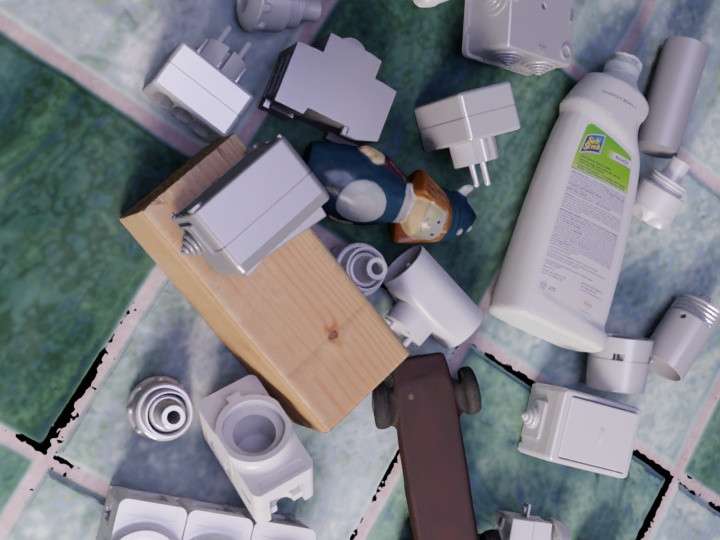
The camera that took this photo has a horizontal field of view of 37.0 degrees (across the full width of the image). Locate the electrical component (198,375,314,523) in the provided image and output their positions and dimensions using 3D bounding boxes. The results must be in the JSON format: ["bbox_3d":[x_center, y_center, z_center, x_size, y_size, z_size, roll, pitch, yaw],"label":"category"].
[{"bbox_3d":[-0.076,0.128,0.785,0.050,0.055,0.089,-27,59,-20],"label":"electrical component"}]

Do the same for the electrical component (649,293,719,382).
[{"bbox_3d":[0.289,0.055,0.961,0.043,0.043,0.081,41,76,-17],"label":"electrical component"}]

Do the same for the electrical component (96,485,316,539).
[{"bbox_3d":[-0.117,0.219,0.790,0.150,0.062,0.089,15,85,-21],"label":"electrical component"}]

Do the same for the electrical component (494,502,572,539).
[{"bbox_3d":[0.144,0.230,0.903,0.055,0.048,0.066,11,86,-14],"label":"electrical component"}]

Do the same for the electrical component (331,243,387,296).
[{"bbox_3d":[0.000,0.000,0.835,0.043,0.062,0.043,1,88,-25],"label":"electrical component"}]

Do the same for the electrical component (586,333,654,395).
[{"bbox_3d":[0.223,0.080,0.929,0.055,0.055,0.047,6,92,-22],"label":"electrical component"}]

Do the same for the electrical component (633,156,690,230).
[{"bbox_3d":[0.266,-0.069,0.944,0.043,0.043,0.062,27,102,-20],"label":"electrical component"}]

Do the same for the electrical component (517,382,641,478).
[{"bbox_3d":[0.182,0.134,0.909,0.096,0.061,0.061,17,84,-21],"label":"electrical component"}]

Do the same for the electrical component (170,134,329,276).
[{"bbox_3d":[-0.075,-0.035,0.708,0.096,0.062,0.061,-43,105,-17],"label":"electrical component"}]

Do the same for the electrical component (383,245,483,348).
[{"bbox_3d":[0.047,0.035,0.863,0.077,0.044,0.079,47,75,-16],"label":"electrical component"}]

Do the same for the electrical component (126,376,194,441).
[{"bbox_3d":[-0.141,0.103,0.779,0.048,0.062,0.048,0,90,-21],"label":"electrical component"}]

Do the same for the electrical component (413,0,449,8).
[{"bbox_3d":[0.070,-0.237,0.877,0.061,0.035,0.035,-24,99,-22],"label":"electrical component"}]

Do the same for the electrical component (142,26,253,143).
[{"bbox_3d":[-0.110,-0.145,0.799,0.066,0.047,0.076,37,77,-18],"label":"electrical component"}]

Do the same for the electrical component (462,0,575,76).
[{"bbox_3d":[0.132,-0.212,0.879,0.100,0.048,0.099,5,88,-43],"label":"electrical component"}]

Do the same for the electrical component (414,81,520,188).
[{"bbox_3d":[0.089,-0.103,0.859,0.047,0.083,0.075,-17,96,-21],"label":"electrical component"}]

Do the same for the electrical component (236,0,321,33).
[{"bbox_3d":[-0.061,-0.202,0.821,0.062,0.048,0.048,3,89,-29],"label":"electrical component"}]
